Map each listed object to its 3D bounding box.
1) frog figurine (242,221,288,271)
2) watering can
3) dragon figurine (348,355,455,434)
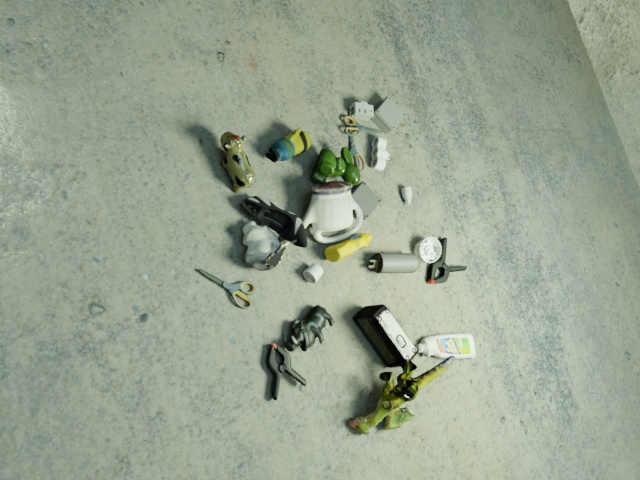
[{"bbox_3d":[-0.199,0.021,1.687,0.161,0.120,0.139,32,67,22],"label":"frog figurine"},{"bbox_3d":[0.005,-0.091,1.801,0.349,0.105,0.222,-11,106,-28],"label":"watering can"},{"bbox_3d":[0.286,0.546,1.758,0.412,0.237,0.124,-16,41,-19],"label":"dragon figurine"}]
